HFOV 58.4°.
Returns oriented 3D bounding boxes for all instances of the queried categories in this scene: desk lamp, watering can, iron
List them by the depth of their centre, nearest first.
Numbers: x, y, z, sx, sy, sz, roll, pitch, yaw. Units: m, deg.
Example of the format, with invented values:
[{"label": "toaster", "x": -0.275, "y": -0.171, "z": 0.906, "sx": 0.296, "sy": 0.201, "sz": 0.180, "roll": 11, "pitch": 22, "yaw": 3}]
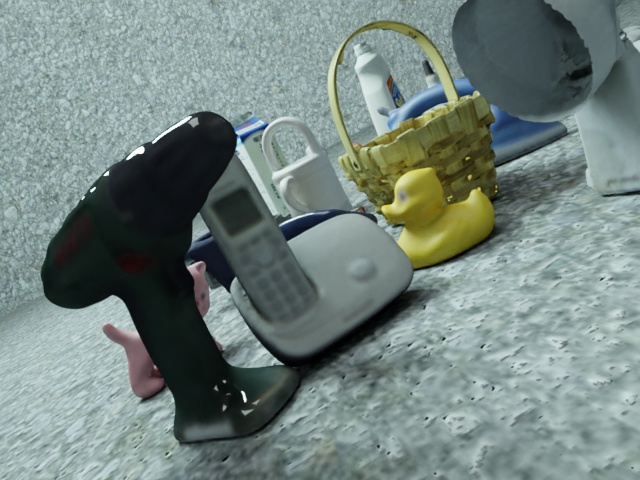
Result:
[{"label": "desk lamp", "x": 0.233, "y": -0.146, "z": 0.473, "sx": 0.203, "sy": 0.214, "sz": 0.117, "roll": -31, "pitch": 13, "yaw": -21}, {"label": "iron", "x": 0.206, "y": -0.172, "z": 0.834, "sx": 0.257, "sy": 0.141, "sz": 0.119, "roll": -19, "pitch": 14, "yaw": 35}, {"label": "watering can", "x": -0.028, "y": -0.112, "z": 0.955, "sx": 0.101, "sy": 0.194, "sz": 0.173, "roll": -26, "pitch": 12, "yaw": 6}]

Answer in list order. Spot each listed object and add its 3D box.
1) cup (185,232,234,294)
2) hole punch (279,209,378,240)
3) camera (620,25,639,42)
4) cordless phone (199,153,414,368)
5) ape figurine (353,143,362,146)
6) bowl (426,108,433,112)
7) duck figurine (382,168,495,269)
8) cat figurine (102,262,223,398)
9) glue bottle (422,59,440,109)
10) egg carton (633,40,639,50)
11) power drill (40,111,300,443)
[{"label": "cup", "x": -0.132, "y": 0.035, "z": 0.791, "sx": 0.118, "sy": 0.095, "sz": 0.091, "roll": -32, "pitch": 13, "yaw": -25}, {"label": "hole punch", "x": 0.006, "y": 0.002, "z": 0.636, "sx": 0.108, "sy": 0.091, "sz": 0.101, "roll": -19, "pitch": 14, "yaw": 33}, {"label": "camera", "x": 0.433, "y": -0.276, "z": 0.888, "sx": 0.143, "sy": 0.101, "sz": 0.137, "roll": -21, "pitch": 13, "yaw": 27}, {"label": "cordless phone", "x": -0.019, "y": -0.004, "z": 0.482, "sx": 0.148, "sy": 0.185, "sz": 0.094, "roll": -32, "pitch": 13, "yaw": -23}, {"label": "ape figurine", "x": 0.082, "y": -0.145, "z": 1.112, "sx": 0.076, "sy": 0.092, "sz": 0.078, "roll": -19, "pitch": 14, "yaw": 32}, {"label": "bowl", "x": 0.280, "y": -0.250, "z": 1.180, "sx": 0.167, "sy": 0.075, "sz": 0.167, "roll": -26, "pitch": 12, "yaw": 6}, {"label": "duck figurine", "x": 0.110, "y": -0.030, "z": 0.557, "sx": 0.104, "sy": 0.086, "sz": 0.077, "roll": -24, "pitch": 12, "yaw": 12}, {"label": "cat figurine", "x": -0.161, "y": 0.080, "z": 0.599, "sx": 0.128, "sy": 0.118, "sz": 0.067, "roll": -30, "pitch": 12, "yaw": -17}, {"label": "glue bottle", "x": 0.218, "y": -0.236, "z": 1.008, "sx": 0.037, "sy": 0.173, "sz": 0.078, "roll": -25, "pitch": 12, "yaw": 11}, {"label": "egg carton", "x": 0.408, "y": -0.216, "z": 0.757, "sx": 0.107, "sy": 0.069, "sz": 0.150, "roll": -20, "pitch": 14, "yaw": 32}, {"label": "power drill", "x": -0.104, "y": 0.039, "z": 0.420, "sx": 0.229, "sy": 0.208, "sz": 0.076, "roll": -19, "pitch": 14, "yaw": 34}]
